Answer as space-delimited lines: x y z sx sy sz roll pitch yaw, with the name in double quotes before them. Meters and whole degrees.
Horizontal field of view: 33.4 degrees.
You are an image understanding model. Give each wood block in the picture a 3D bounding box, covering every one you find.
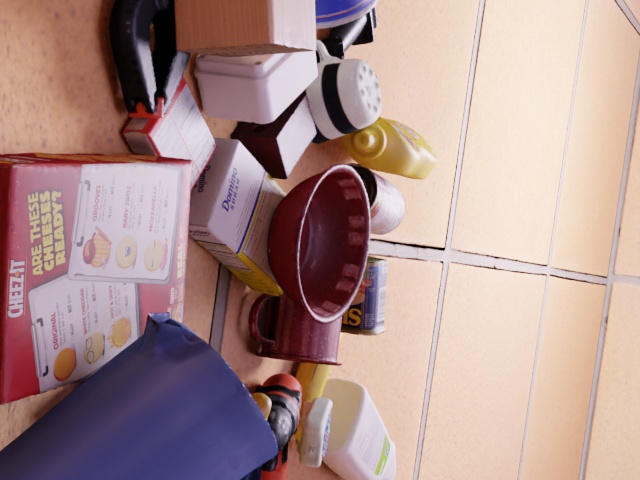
"wood block" -0.063 -0.259 0.878 0.090 0.091 0.206 -12 101 -64

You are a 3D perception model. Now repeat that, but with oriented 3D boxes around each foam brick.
"foam brick" -0.046 -0.106 1.073 0.078 0.053 0.051 -60 147 -39

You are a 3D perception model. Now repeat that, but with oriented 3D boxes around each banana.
"banana" -0.003 0.149 1.258 0.069 0.037 0.197 84 25 -68

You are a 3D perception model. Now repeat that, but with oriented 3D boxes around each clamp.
"clamp" -0.139 -0.207 0.869 0.164 0.036 0.210 19 77 -63

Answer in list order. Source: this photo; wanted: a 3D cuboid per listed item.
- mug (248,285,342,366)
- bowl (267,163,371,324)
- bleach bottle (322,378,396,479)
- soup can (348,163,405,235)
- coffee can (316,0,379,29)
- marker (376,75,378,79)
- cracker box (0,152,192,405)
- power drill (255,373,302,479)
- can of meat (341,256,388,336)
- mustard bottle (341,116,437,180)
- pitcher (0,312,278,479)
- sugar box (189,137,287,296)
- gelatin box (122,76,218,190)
"mug" -0.027 0.087 1.139 0.117 0.093 0.081 13 80 -37
"bowl" -0.007 0.001 1.071 0.161 0.055 0.162 -24 118 -60
"bleach bottle" 0.051 0.273 1.372 0.102 0.068 0.250 -67 153 -26
"soup can" 0.055 -0.047 1.277 0.102 0.069 0.068 24 76 -64
"coffee can" -0.002 -0.294 1.047 0.102 0.103 0.140 -58 145 -40
"marker" 0.039 -0.167 1.264 0.121 0.020 0.020 -53 142 -45
"cracker box" -0.185 0.018 0.805 0.213 0.072 0.164 -10 106 -62
"power drill" -0.053 0.244 1.102 0.184 0.057 0.188 -55 154 -81
"can of meat" 0.026 0.059 1.213 0.057 0.102 0.084 -9 104 -63
"mustard bottle" 0.074 -0.110 1.236 0.058 0.096 0.191 -55 167 11
"pitcher" -0.155 0.179 0.761 0.242 0.149 0.145 -37 172 -18
"sugar box" -0.074 -0.020 1.050 0.176 0.048 0.093 47 56 -55
"gelatin box" -0.130 -0.087 0.932 0.073 0.030 0.089 -65 149 -33
